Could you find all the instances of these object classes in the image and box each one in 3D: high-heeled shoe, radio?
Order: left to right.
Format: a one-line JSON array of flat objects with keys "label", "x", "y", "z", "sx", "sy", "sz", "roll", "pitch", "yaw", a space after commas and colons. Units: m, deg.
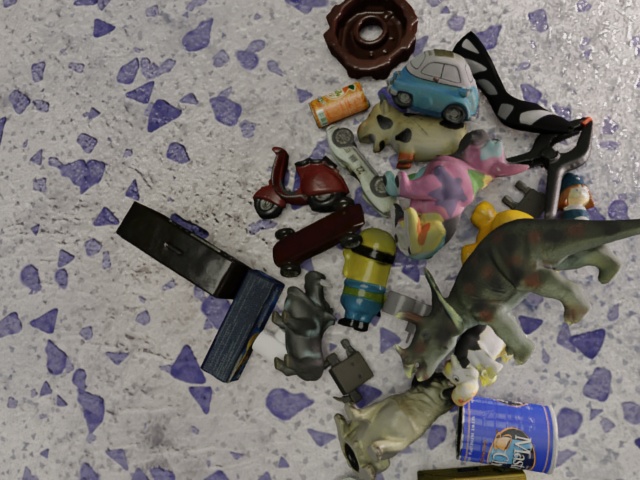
[{"label": "radio", "x": -0.241, "y": 0.023, "z": 0.978, "sx": 0.230, "sy": 0.131, "sz": 0.073, "roll": 31, "pitch": 87, "yaw": 13}, {"label": "high-heeled shoe", "x": 0.334, "y": -0.273, "z": 0.933, "sx": 0.249, "sy": 0.086, "sz": 0.145, "roll": 23, "pitch": 104, "yaw": 30}]

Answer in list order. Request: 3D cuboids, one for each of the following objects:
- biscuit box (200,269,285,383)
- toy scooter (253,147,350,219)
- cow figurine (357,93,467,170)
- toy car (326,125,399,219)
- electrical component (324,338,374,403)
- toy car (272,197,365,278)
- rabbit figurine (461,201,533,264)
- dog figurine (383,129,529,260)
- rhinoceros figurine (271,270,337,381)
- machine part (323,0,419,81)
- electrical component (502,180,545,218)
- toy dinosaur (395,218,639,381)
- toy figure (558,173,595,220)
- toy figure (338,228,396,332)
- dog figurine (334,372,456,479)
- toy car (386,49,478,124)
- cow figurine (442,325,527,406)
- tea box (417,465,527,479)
[{"label": "biscuit box", "x": -0.138, "y": 0.154, "z": 0.976, "sx": 0.063, "sy": 0.059, "sz": 0.202, "roll": 26, "pitch": 87, "yaw": 14}, {"label": "toy scooter", "x": -0.038, "y": -0.114, "z": 0.995, "sx": 0.184, "sy": 0.075, "sz": 0.135, "roll": -6, "pitch": 79, "yaw": 14}, {"label": "cow figurine", "x": 0.164, "y": -0.194, "z": 0.965, "sx": 0.195, "sy": 0.085, "sz": 0.127, "roll": 1, "pitch": 80, "yaw": 7}, {"label": "toy car", "x": 0.074, "y": -0.127, "z": 0.974, "sx": 0.056, "sy": 0.073, "sz": 0.202, "roll": -38, "pitch": 77, "yaw": 2}, {"label": "electrical component", "x": 0.045, "y": 0.235, "z": 0.942, "sx": 0.078, "sy": 0.045, "sz": 0.102, "roll": -34, "pitch": 79, "yaw": -26}, {"label": "toy car", "x": -0.002, "y": -0.003, "z": 0.953, "sx": 0.202, "sy": 0.053, "sz": 0.089, "roll": -27, "pitch": 57, "yaw": 28}, {"label": "rabbit figurine", "x": 0.311, "y": 0.007, "z": 0.863, "sx": 0.162, "sy": 0.173, "sz": 0.122, "roll": 27, "pitch": 82, "yaw": 17}, {"label": "dog figurine", "x": 0.226, "y": -0.075, "z": 0.879, "sx": 0.219, "sy": 0.108, "sz": 0.191, "roll": -12, "pitch": 94, "yaw": -4}, {"label": "rhinoceros figurine", "x": -0.022, "y": 0.145, "z": 0.928, "sx": 0.112, "sy": 0.073, "sz": 0.190, "roll": 10, "pitch": 69, "yaw": -18}, {"label": "machine part", "x": 0.098, "y": -0.392, "z": 1.022, "sx": 0.179, "sy": 0.056, "sz": 0.179, "roll": -2, "pitch": 80, "yaw": 10}, {"label": "electrical component", "x": 0.369, "y": -0.057, "z": 0.939, "sx": 0.094, "sy": 0.021, "sz": 0.063, "roll": 42, "pitch": 90, "yaw": 14}, {"label": "toy dinosaur", "x": 0.270, "y": 0.049, "z": 0.759, "sx": 0.192, "sy": 0.131, "sz": 0.404, "roll": 42, "pitch": 118, "yaw": 9}, {"label": "toy figure", "x": 0.433, "y": -0.043, "z": 0.910, "sx": 0.064, "sy": 0.058, "sz": 0.154, "roll": 9, "pitch": 79, "yaw": -28}, {"label": "toy figure", "x": 0.084, "y": 0.069, "z": 0.936, "sx": 0.089, "sy": 0.082, "sz": 0.180, "roll": 2, "pitch": 76, "yaw": 47}, {"label": "dog figurine", "x": 0.135, "y": 0.307, "z": 0.899, "sx": 0.190, "sy": 0.172, "sz": 0.121, "roll": -16, "pitch": 63, "yaw": -25}, {"label": "toy car", "x": 0.198, "y": -0.266, "z": 0.901, "sx": 0.162, "sy": 0.109, "sz": 0.102, "roll": 16, "pitch": 123, "yaw": -1}, {"label": "cow figurine", "x": 0.249, "y": 0.186, "z": 0.869, "sx": 0.167, "sy": 0.068, "sz": 0.098, "roll": -33, "pitch": 64, "yaw": -32}, {"label": "tea box", "x": 0.247, "y": 0.421, "z": 0.863, "sx": 0.170, "sy": 0.068, "sz": 0.098, "roll": -7, "pitch": 81, "yaw": 8}]
